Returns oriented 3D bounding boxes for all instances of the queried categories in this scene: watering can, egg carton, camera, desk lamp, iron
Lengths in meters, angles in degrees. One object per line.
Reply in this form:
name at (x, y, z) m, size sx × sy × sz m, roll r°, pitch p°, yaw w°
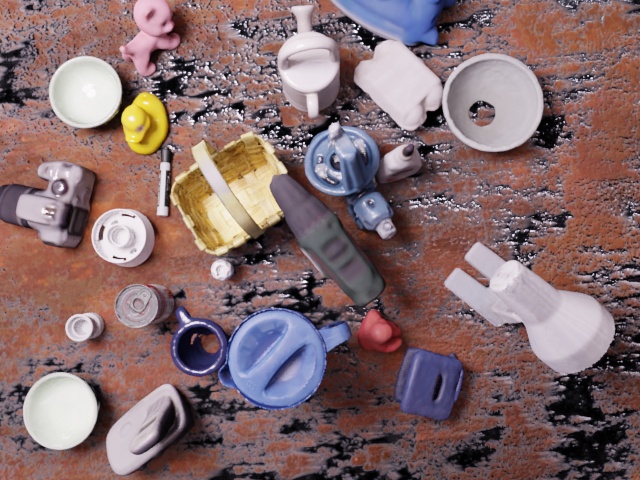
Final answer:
watering can at (-0.020, -0.288, 0.921) m, size 0.101 × 0.194 × 0.173 m, roll -28°, pitch 86°, yaw -1°
egg carton at (0.137, -0.266, 0.980) m, size 0.150 × 0.069 × 0.107 m, roll 44°, pitch 88°, yaw 3°
camera at (-0.467, -0.068, 0.956) m, size 0.137 × 0.101 × 0.143 m, roll 12°, pitch 86°, yaw 1°
desk lamp at (0.314, 0.098, 0.882) m, size 0.203 × 0.213 × 0.118 m, roll 37°, pitch 87°, yaw 3°
iron at (0.101, -0.431, 0.956) m, size 0.258 × 0.141 × 0.119 m, roll 23°, pitch 87°, yaw 2°

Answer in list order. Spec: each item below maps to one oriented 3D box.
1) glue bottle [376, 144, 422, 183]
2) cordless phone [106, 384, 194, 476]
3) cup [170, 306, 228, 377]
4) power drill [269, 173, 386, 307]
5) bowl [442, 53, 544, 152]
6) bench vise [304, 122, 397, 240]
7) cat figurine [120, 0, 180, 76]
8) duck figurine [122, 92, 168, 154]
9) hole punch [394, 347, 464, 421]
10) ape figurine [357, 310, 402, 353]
glue bottle at (0.131, -0.128, 0.919) m, size 0.078 × 0.173 × 0.037 m, roll -21°, pitch 86°, yaw -1°
cordless phone at (-0.280, 0.307, 0.887) m, size 0.147 × 0.185 × 0.094 m, roll -42°, pitch 86°, yaw -2°
cup at (-0.196, 0.161, 0.941) m, size 0.091 × 0.095 × 0.118 m, roll -30°, pitch 86°, yaw -1°
power drill at (0.008, 0.003, 0.894) m, size 0.075 × 0.208 × 0.229 m, roll -41°, pitch 87°, yaw -2°
bowl at (0.286, -0.224, 0.974) m, size 0.167 × 0.074 × 0.167 m, roll 0°, pitch 86°, yaw 1°
bench vise at (0.063, -0.105, 0.895) m, size 0.207 × 0.219 × 0.121 m, roll 39°, pitch 87°, yaw 3°
cat figurine at (-0.291, -0.356, 0.966) m, size 0.067 × 0.117 × 0.128 m, roll 39°, pitch 87°, yaw 3°
duck figurine at (-0.305, -0.204, 0.971) m, size 0.077 × 0.086 × 0.105 m, roll 9°, pitch 86°, yaw 1°
hole punch at (0.182, 0.234, 0.935) m, size 0.101 × 0.091 × 0.109 m, roll 15°, pitch 86°, yaw 2°
ape figurine at (0.098, 0.153, 0.941) m, size 0.076 × 0.092 × 0.078 m, roll -19°, pitch 86°, yaw -1°
